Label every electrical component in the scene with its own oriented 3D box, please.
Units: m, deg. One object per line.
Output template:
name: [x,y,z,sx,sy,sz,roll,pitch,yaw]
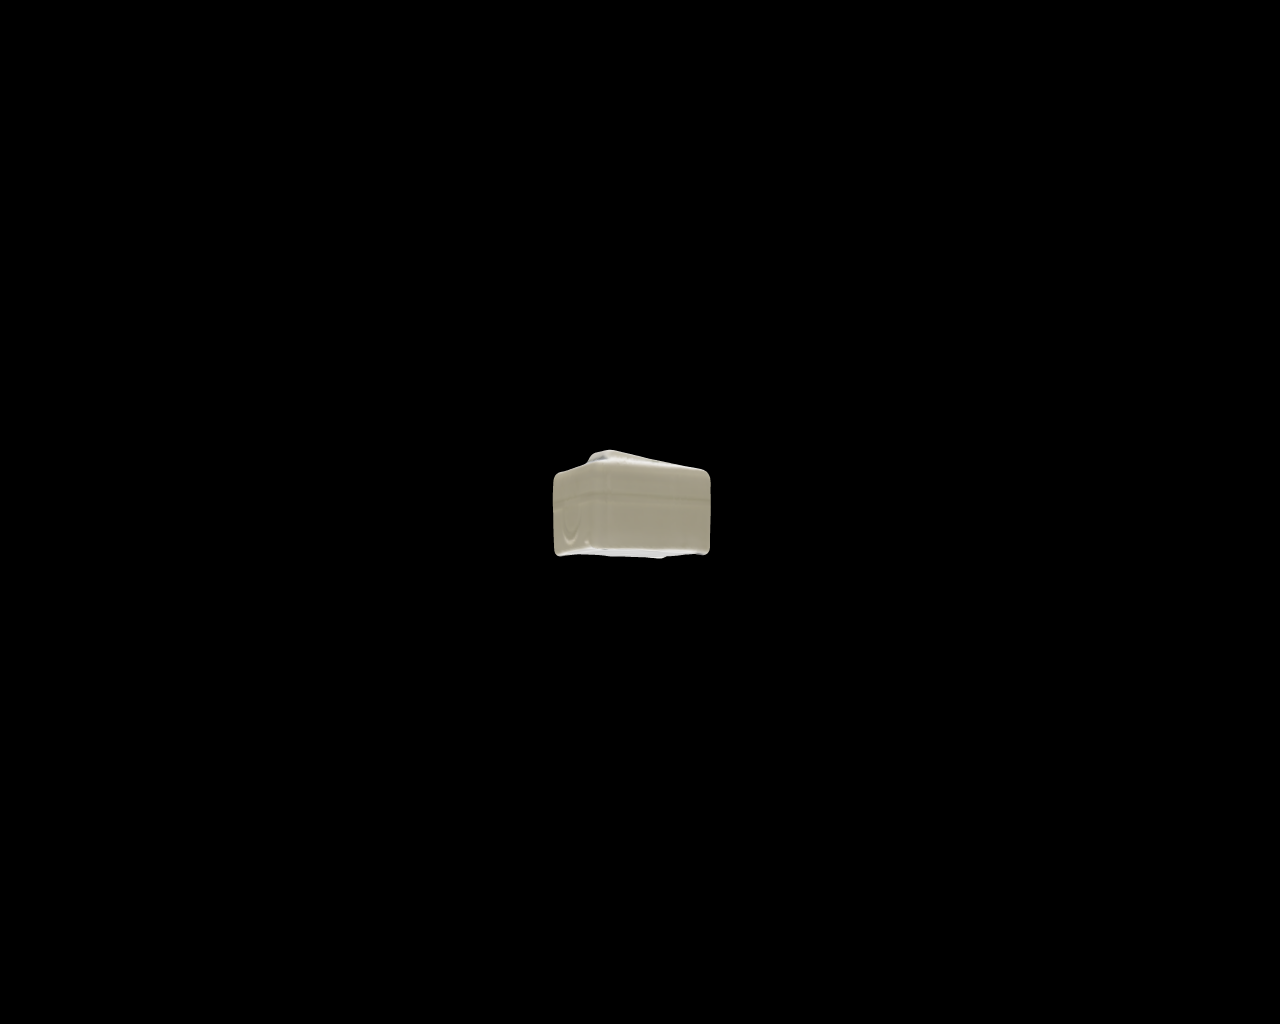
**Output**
electrical component: [0.001,-0.003,0.650,0.096,0.061,0.061,4,-7,-29]
